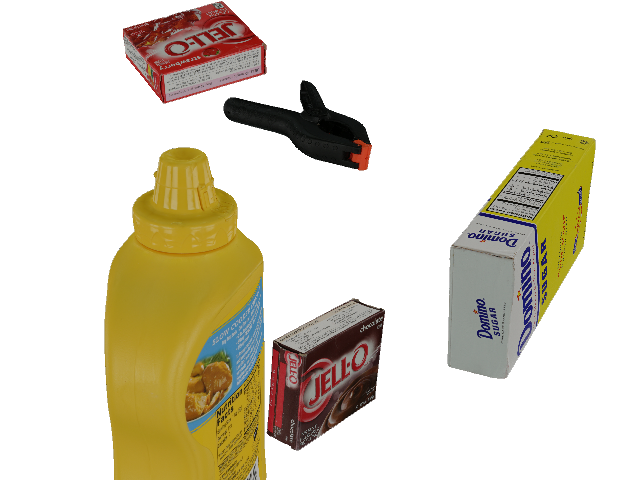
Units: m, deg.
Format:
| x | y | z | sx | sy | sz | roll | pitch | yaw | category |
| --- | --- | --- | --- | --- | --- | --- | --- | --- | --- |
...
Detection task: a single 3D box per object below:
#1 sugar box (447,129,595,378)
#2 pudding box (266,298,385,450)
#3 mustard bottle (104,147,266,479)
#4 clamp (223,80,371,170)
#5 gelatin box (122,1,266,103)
| x | y | z | sx | sy | sz | roll | pitch | yaw | category |
| --- | --- | --- | --- | --- | --- | --- | --- | --- | --- |
| 0.136 | 0.004 | 0.705 | 0.048 | 0.093 | 0.176 | 12 | 35 | 23 | sugar box |
| 0.005 | 0.108 | 0.884 | 0.039 | 0.090 | 0.113 | 21 | 29 | 30 | pudding box |
| -0.055 | 0.053 | 0.450 | 0.058 | 0.192 | 0.096 | 11 | 28 | 18 | mustard bottle |
| -0.019 | -0.119 | 1.109 | 0.120 | 0.039 | 0.172 | -19 | 37 | -27 | clamp |
| -0.096 | -0.145 | 0.814 | 0.089 | 0.030 | 0.073 | -21 | 47 | -21 | gelatin box |
